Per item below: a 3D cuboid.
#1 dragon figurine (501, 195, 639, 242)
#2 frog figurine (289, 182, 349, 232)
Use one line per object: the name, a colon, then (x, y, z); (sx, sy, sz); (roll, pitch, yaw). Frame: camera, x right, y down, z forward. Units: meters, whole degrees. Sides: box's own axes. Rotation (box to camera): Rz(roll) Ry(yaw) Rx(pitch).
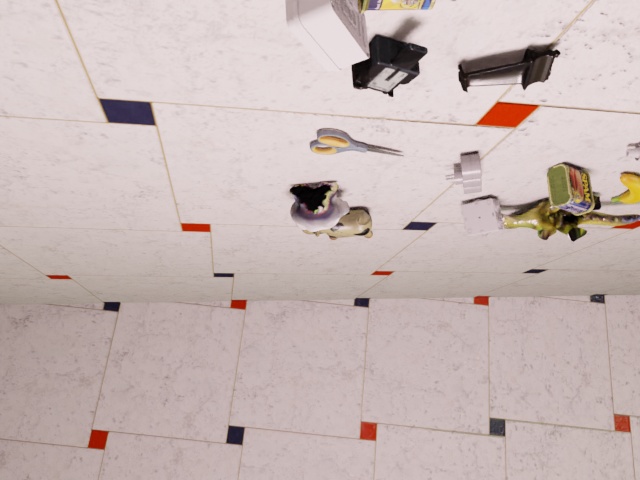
dragon figurine: (0.625, -0.059, 1.405); (0.410, 0.122, 0.243); (3, -179, -17)
frog figurine: (0.004, -0.063, 1.247); (0.137, 0.125, 0.156); (-22, 149, 2)
